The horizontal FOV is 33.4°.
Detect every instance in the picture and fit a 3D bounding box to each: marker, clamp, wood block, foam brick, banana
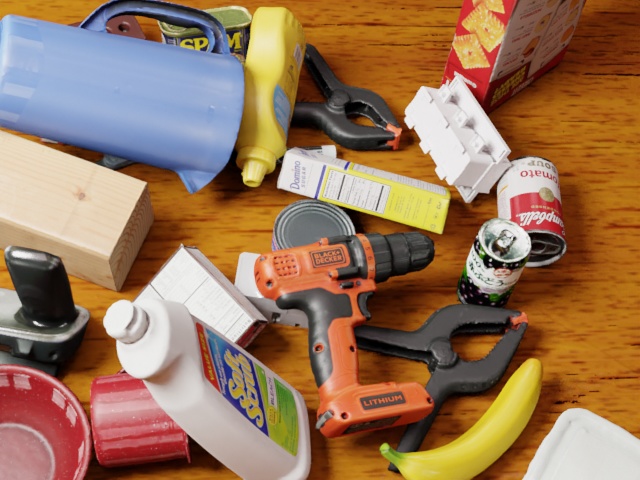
[{"bbox_3d":[-0.043,-0.093,1.178,0.121,0.020,0.020,-3,58,-10],"label":"marker"},{"bbox_3d":[0.118,0.128,1.046,0.209,0.036,0.164,-15,64,-15],"label":"clamp"},{"bbox_3d":[-0.280,-0.036,1.057,0.206,0.090,0.090,20,66,5],"label":"wood block"},{"bbox_3d":[0.019,-0.160,1.218,0.171,0.039,0.120,22,67,7],"label":"clamp"},{"bbox_3d":[-0.242,-0.219,1.212,0.078,0.051,0.053,-20,62,-20],"label":"foam brick"},{"bbox_3d":[0.147,0.182,1.002,0.197,0.069,0.037,-25,20,-29],"label":"banana"}]

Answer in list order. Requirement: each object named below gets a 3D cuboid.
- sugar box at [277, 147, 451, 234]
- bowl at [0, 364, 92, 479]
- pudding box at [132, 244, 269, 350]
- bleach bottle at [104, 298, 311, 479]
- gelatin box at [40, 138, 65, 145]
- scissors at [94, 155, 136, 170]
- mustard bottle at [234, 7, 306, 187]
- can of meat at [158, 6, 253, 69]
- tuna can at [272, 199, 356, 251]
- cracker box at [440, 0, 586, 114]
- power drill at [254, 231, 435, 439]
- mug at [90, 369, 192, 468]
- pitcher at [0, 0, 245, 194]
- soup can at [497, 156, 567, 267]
[{"bbox_3d":[0.047,-0.053,1.122,0.176,0.093,0.048,13,99,3],"label":"sugar box"},{"bbox_3d":[-0.280,0.192,0.936,0.162,0.055,0.162,4,57,-6],"label":"bowl"},{"bbox_3d":[-0.118,0.073,1.023,0.113,0.039,0.090,44,96,17],"label":"pudding box"},{"bbox_3d":[-0.094,0.126,0.895,0.068,0.250,0.102,-19,52,21],"label":"bleach bottle"},{"bbox_3d":[-0.283,-0.160,1.155,0.030,0.073,0.089,8,56,-3],"label":"gelatin box"},{"bbox_3d":[-0.222,-0.104,1.160,0.201,0.016,0.096,-12,62,-16],"label":"scissors"},{"bbox_3d":[-0.057,-0.145,1.137,0.058,0.096,0.191,4,66,10],"label":"mustard bottle"},{"bbox_3d":[-0.126,-0.209,1.195,0.102,0.084,0.057,-11,35,-14],"label":"can of meat"},{"bbox_3d":[-0.007,0.001,1.112,0.086,0.034,0.086,4,57,-6],"label":"tuna can"},{"bbox_3d":[0.228,-0.258,1.207,0.164,0.214,0.072,-35,66,-26],"label":"cracker box"},{"bbox_3d":[0.044,0.082,1.003,0.184,0.057,0.188,-9,66,-17],"label":"power drill"},{"bbox_3d":[-0.162,0.152,0.966,0.081,0.093,0.117,-6,38,-7],"label":"mug"},{"bbox_3d":[-0.204,-0.156,1.068,0.242,0.145,0.149,11,40,-23],"label":"pitcher"},{"bbox_3d":[0.226,-0.031,1.147,0.068,0.068,0.102,6,56,-5],"label":"soup can"}]
